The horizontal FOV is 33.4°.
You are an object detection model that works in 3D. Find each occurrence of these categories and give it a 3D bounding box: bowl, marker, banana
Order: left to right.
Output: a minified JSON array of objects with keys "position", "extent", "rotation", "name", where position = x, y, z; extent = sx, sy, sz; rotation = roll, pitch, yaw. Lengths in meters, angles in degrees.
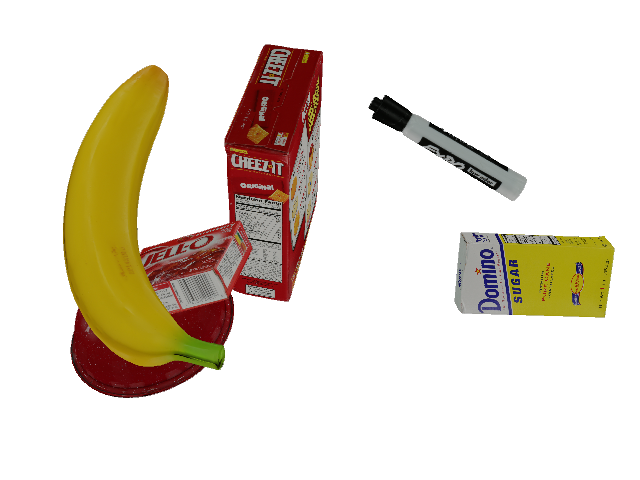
[{"position":[-0.099,-0.010,0.554],"extent":[0.069,0.198,0.037],"rotation":[-9,-33,-11],"name":"banana"},{"position":[-0.164,0.065,0.985],"extent":[0.162,0.162,0.055],"rotation":[0,-43,19],"name":"bowl"},{"position":[0.087,-0.065,0.741],"extent":[0.121,0.020,0.020],"rotation":[30,-3,-5],"name":"marker"}]

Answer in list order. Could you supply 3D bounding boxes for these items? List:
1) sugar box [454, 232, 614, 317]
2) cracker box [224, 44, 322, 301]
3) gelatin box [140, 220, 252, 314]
[{"position":[0.252,0.041,1.266],"extent":[0.176,0.093,0.048],"rotation":[0,20,-4],"name":"sugar box"},{"position":[-0.048,-0.069,1.110],"extent":[0.072,0.164,0.214],"rotation":[9,-43,7],"name":"cracker box"},{"position":[-0.102,0.023,0.789],"extent":[0.089,0.030,0.073],"rotation":[-15,24,20],"name":"gelatin box"}]
